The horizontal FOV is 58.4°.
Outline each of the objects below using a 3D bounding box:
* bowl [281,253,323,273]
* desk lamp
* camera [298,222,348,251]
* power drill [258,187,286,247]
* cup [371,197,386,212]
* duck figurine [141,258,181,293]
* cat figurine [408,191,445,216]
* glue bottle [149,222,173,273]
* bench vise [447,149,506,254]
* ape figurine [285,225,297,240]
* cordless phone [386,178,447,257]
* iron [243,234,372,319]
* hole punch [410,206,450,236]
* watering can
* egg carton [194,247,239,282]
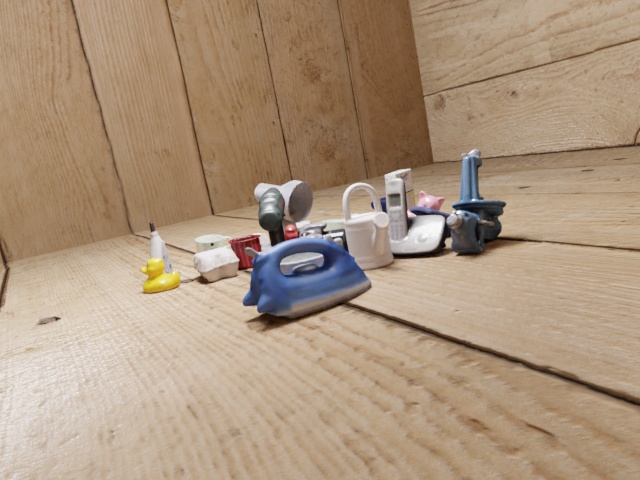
[{"bbox_3d":[-0.038,0.064,1.259,0.167,0.075,0.167,-10,10,2],"label":"bowl"},{"bbox_3d":[-0.113,-0.069,1.704,0.202,0.213,0.118,-3,12,39],"label":"desk lamp"},{"bbox_3d":[0.013,0.005,1.469,0.136,0.101,0.143,-9,10,8],"label":"camera"},{"bbox_3d":[-0.110,-0.023,1.449,0.075,0.208,0.229,-11,10,0],"label":"power drill"},{"bbox_3d":[0.219,-0.087,1.800,0.117,0.095,0.092,-6,11,25],"label":"cup"},{"bbox_3d":[-0.423,0.089,1.510,0.104,0.086,0.078,-8,10,14],"label":"duck figurine"},{"bbox_3d":[0.288,-0.081,1.616,0.127,0.118,0.067,-4,12,33],"label":"cat figurine"},{"bbox_3d":[-0.452,0.033,1.605,0.037,0.173,0.078,-9,10,8],"label":"glue bottle"},{"bbox_3d":[0.350,-0.089,1.285,0.121,0.220,0.208,-7,10,22],"label":"bench vise"},{"bbox_3d":[-0.079,0.003,1.608,0.077,0.092,0.076,-10,10,3],"label":"ape figurine"},{"bbox_3d":[0.219,-0.057,1.348,0.147,0.185,0.094,-4,12,33],"label":"cordless phone"},{"bbox_3d":[-0.022,0.056,1.091,0.259,0.141,0.118,-16,11,-26],"label":"iron"},{"bbox_3d":[0.303,-0.053,1.519,0.101,0.091,0.108,-14,10,-21],"label":"hole punch"},{"bbox_3d":[0.110,-0.035,1.317,0.101,0.194,0.172,-19,13,-41],"label":"watering can"},{"bbox_3d":[-0.281,0.065,1.541,0.107,0.069,0.150,-15,10,-23],"label":"egg carton"}]
